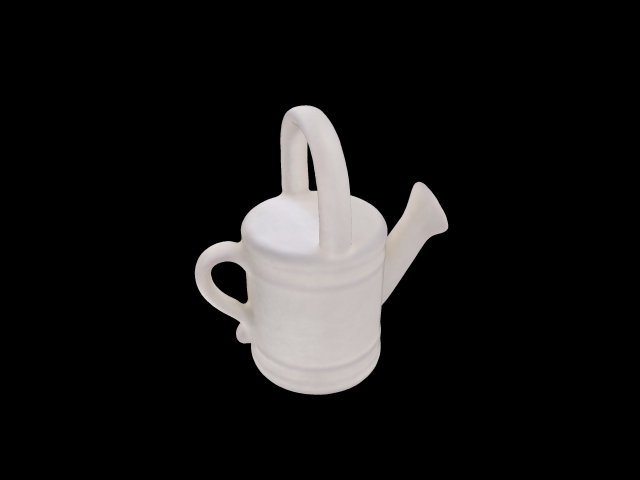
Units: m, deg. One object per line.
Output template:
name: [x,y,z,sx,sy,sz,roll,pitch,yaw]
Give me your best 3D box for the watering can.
watering can: [0.003,0.000,0.402,0.173,0.194,0.100,-23,38,-33]
